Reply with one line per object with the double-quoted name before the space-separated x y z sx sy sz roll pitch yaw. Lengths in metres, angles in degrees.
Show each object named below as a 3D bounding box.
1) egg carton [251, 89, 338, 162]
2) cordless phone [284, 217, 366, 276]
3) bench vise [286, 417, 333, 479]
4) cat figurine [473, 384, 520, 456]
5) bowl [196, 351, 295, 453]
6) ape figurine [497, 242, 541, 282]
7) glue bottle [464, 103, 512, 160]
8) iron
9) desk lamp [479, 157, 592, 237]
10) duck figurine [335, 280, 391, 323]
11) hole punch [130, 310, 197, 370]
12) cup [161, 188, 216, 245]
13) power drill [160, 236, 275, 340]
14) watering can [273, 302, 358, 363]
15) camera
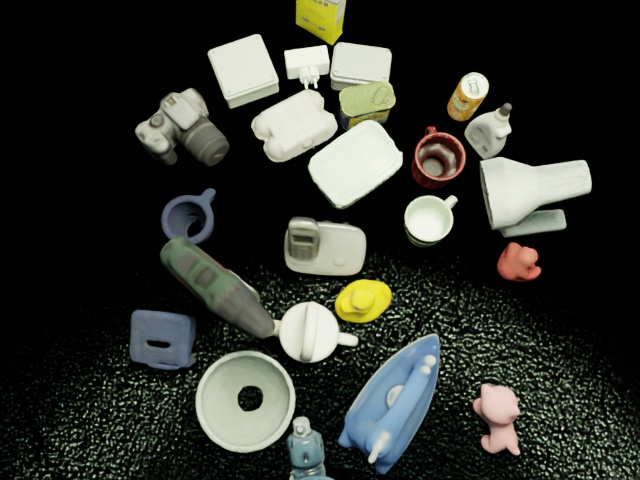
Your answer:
"egg carton" -0.048 -0.217 1.096 0.150 0.069 0.107 -30 81 -7
"cordless phone" 0.009 0.004 0.994 0.147 0.185 0.094 1 78 -1
"bench vise" -0.025 0.397 0.897 0.121 0.220 0.207 -27 80 -6
"cat figurine" 0.310 0.303 0.975 0.067 0.118 0.128 -14 79 -4
"bowl" -0.126 0.277 0.993 0.167 0.075 0.167 0 79 -1
"ape figurine" 0.367 0.039 1.043 0.076 0.092 0.078 -19 79 -5
"glue bottle" 0.318 -0.208 1.050 0.037 0.173 0.078 -33 81 -7
"iron" 0.140 0.264 0.967 0.118 0.141 0.258 33 80 6
"desk lamp" 0.363 -0.079 1.004 0.203 0.213 0.118 -8 79 -3
"duck figurine" 0.080 0.107 1.026 0.104 0.086 0.077 -18 79 -5
"hole punch" -0.274 0.175 1.001 0.108 0.091 0.101 6 79 0
"cup" -0.225 -0.038 1.043 0.091 0.095 0.118 35 80 6
"power drill" -0.160 0.089 0.962 0.229 0.208 0.076 38 80 6
"watering can" -0.026 0.156 0.958 0.173 0.194 0.101 -12 79 -3
"camera" -0.249 -0.196 1.072 0.143 0.101 0.137 -44 83 -9
